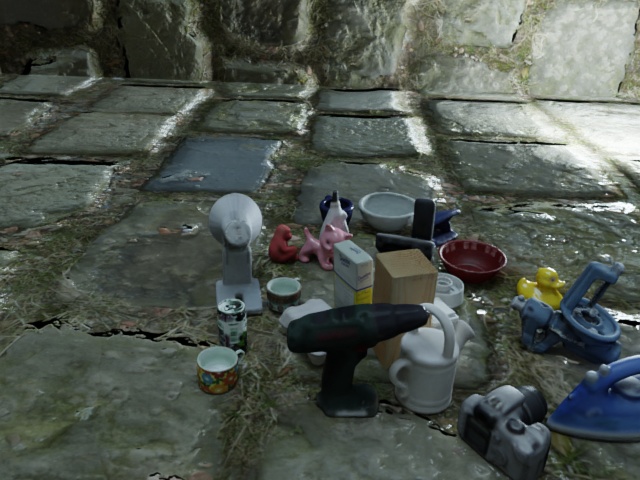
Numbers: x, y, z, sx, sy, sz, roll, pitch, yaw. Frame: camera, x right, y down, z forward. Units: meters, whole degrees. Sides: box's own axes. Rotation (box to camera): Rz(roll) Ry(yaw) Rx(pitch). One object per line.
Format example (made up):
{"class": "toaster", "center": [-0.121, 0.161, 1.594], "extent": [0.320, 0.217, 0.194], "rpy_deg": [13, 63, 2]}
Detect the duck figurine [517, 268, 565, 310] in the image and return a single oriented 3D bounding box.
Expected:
{"class": "duck figurine", "center": [0.499, 0.101, 1.287], "extent": [0.104, 0.086, 0.078], "rpy_deg": [20, 33, 29]}

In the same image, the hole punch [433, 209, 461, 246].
{"class": "hole punch", "center": [0.310, -0.046, 1.541], "extent": [0.109, 0.091, 0.100], "rpy_deg": [-23, 37, -38]}

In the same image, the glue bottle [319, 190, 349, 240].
{"class": "glue bottle", "center": [0.037, -0.044, 1.433], "extent": [0.078, 0.173, 0.037], "rpy_deg": [-8, 30, -17]}

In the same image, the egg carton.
{"class": "egg carton", "center": [-0.007, 0.178, 1.130], "extent": [0.107, 0.069, 0.149], "rpy_deg": [-17, 34, -31]}

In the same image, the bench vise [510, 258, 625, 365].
{"class": "bench vise", "center": [0.479, 0.132, 1.089], "extent": [0.207, 0.220, 0.121], "rpy_deg": [4, 29, 5]}

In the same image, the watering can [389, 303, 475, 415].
{"class": "watering can", "center": [0.191, 0.191, 0.988], "extent": [0.100, 0.194, 0.173], "rpy_deg": [19, 33, 29]}

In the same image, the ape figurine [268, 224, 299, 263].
{"class": "ape figurine", "center": [-0.091, 0.005, 1.420], "extent": [0.076, 0.092, 0.077], "rpy_deg": [-5, 29, -13]}

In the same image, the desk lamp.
{"class": "desk lamp", "center": [-0.179, 0.024, 1.253], "extent": [0.118, 0.214, 0.203], "rpy_deg": [-4, 29, -10]}

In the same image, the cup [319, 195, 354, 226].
{"class": "cup", "center": [0.038, -0.063, 1.551], "extent": [0.092, 0.095, 0.117], "rpy_deg": [-9, 30, -20]}

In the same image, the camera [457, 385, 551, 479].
{"class": "camera", "center": [0.315, 0.288, 0.916], "extent": [0.137, 0.101, 0.142], "rpy_deg": [-18, 34, -31]}

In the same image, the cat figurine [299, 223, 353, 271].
{"class": "cat figurine", "center": [0.013, 0.005, 1.400], "extent": [0.127, 0.118, 0.067], "rpy_deg": [16, 32, 25]}

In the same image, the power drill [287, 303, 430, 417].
{"class": "power drill", "center": [0.059, 0.195, 0.958], "extent": [0.229, 0.208, 0.075], "rpy_deg": [0, 29, -3]}

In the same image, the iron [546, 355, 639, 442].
{"class": "iron", "center": [0.510, 0.248, 0.958], "extent": [0.258, 0.141, 0.118], "rpy_deg": [-4, 29, -12]}

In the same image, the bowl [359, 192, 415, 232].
{"class": "bowl", "center": [0.188, -0.068, 1.591], "extent": [0.167, 0.075, 0.167], "rpy_deg": [2, 28, -1]}

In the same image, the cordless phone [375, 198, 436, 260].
{"class": "cordless phone", "center": [0.212, -0.026, 1.400], "extent": [0.147, 0.185, 0.094], "rpy_deg": [8, 29, 11]}
